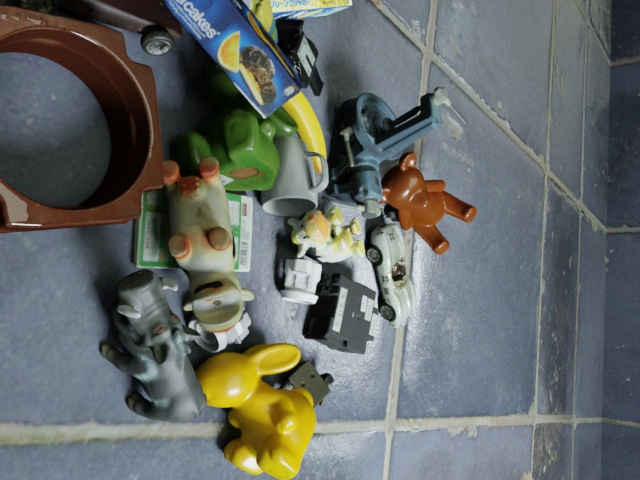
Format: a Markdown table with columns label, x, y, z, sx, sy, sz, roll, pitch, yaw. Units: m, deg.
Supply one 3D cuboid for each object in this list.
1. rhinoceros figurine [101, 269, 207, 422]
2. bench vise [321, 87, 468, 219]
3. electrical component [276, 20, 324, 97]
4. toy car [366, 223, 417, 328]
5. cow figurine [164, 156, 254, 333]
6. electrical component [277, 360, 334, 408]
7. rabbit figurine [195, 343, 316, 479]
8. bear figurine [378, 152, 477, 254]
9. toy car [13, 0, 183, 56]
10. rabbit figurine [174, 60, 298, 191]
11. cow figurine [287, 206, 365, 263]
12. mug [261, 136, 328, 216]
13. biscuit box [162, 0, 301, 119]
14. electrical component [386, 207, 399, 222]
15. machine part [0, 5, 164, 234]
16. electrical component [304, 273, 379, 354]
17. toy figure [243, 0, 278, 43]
| label | x | y | z | sx | sy | sz | roll | pitch | yaw |
| --- | --- | --- | --- | --- | --- | --- | --- | --- | --- |
| rhinoceros figurine | -0.183 | 0.123 | 0.597 | 0.073 | 0.112 | 0.190 | -33 | 121 | -43 |
| bench vise | 0.105 | -0.157 | 0.862 | 0.128 | 0.241 | 0.224 | 28 | 51 | -35 |
| electrical component | -0.034 | -0.273 | 0.832 | 0.119 | 0.048 | 0.075 | 48 | 53 | -62 |
| toy car | 0.139 | 0.069 | 1.013 | 0.073 | 0.056 | 0.201 | -29 | 109 | -46 |
| cow figurine | -0.134 | 0.014 | 0.629 | 0.127 | 0.085 | 0.195 | 92 | -16 | -67 |
| electrical component | -0.025 | 0.235 | 0.828 | 0.078 | 0.045 | 0.102 | 48 | 45 | 0 |
| rabbit figurine | -0.085 | 0.206 | 0.707 | 0.173 | 0.122 | 0.162 | 43 | 63 | -17 |
| bear figurine | 0.188 | -0.068 | 0.974 | 0.120 | 0.132 | 0.195 | -50 | 152 | 5 |
| toy car | -0.244 | -0.264 | 0.590 | 0.202 | 0.053 | 0.089 | 3 | 65 | -51 |
| rabbit figurine | -0.099 | -0.160 | 0.710 | 0.159 | 0.121 | 0.170 | 13 | 63 | -51 |
| cow figurine | -0.003 | -0.004 | 0.812 | 0.167 | 0.098 | 0.068 | 22 | 54 | -62 |
| mug | -0.038 | -0.100 | 0.786 | 0.080 | 0.110 | 0.107 | 14 | 65 | -47 |
| biscuit box | -0.104 | -0.236 | 0.604 | 0.202 | 0.059 | 0.063 | 45 | 23 | -33 |
| electrical component | 0.160 | -0.068 | 1.071 | 0.094 | 0.021 | 0.063 | -6 | 92 | -49 |
| machine part | -0.266 | -0.111 | 0.532 | 0.201 | 0.087 | 0.200 | -9 | 94 | -48 |
| electrical component | 0.042 | 0.127 | 0.898 | 0.134 | 0.058 | 0.115 | 32 | 66 | -44 |
| toy figure | -0.097 | -0.291 | 0.690 | 0.180 | 0.082 | 0.089 | 75 | 18 | -70 |
